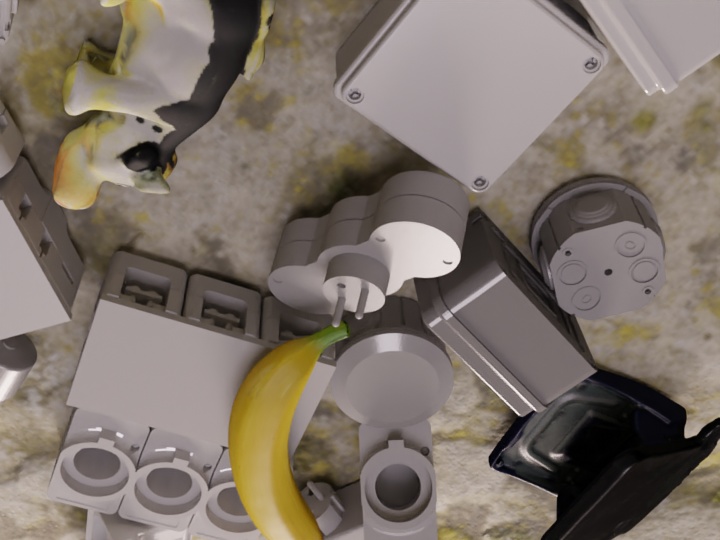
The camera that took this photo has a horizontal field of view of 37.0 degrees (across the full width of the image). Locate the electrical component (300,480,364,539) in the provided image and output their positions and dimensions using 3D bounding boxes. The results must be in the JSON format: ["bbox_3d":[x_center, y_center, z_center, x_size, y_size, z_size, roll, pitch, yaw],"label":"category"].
[{"bbox_3d":[-0.027,0.183,0.795,0.083,0.047,0.075,-25,121,14],"label":"electrical component"}]

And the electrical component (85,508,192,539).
[{"bbox_3d":[-0.168,0.221,0.801,0.063,0.078,0.121,-9,130,-31],"label":"electrical component"}]

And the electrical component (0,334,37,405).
[{"bbox_3d":[-0.246,0.071,0.715,0.040,0.040,0.078,28,119,-19],"label":"electrical component"}]

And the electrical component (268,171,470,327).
[{"bbox_3d":[0.000,0.000,0.626,0.138,0.073,0.052,-21,133,41],"label":"electrical component"}]

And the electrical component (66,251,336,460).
[{"bbox_3d":[-0.101,0.055,0.697,0.150,0.061,0.089,17,122,-14],"label":"electrical component"}]

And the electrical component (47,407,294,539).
[{"bbox_3d":[-0.130,0.131,0.747,0.150,0.061,0.089,18,122,-14],"label":"electrical component"}]

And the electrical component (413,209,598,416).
[{"bbox_3d":[0.089,0.028,0.677,0.057,0.078,0.113,-37,118,17],"label":"electrical component"}]

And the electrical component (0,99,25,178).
[{"bbox_3d":[-0.249,-0.075,0.607,0.095,0.053,0.059,-17,123,9],"label":"electrical component"}]

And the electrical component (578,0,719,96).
[{"bbox_3d":[0.128,-0.157,0.534,0.056,0.108,0.108,-35,119,17],"label":"electrical component"}]

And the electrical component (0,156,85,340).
[{"bbox_3d":[-0.257,-0.002,0.651,0.150,0.061,0.089,-15,123,8],"label":"electrical component"}]

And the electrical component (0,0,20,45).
[{"bbox_3d":[-0.211,-0.160,0.551,0.096,0.061,0.061,6,124,-16],"label":"electrical component"}]

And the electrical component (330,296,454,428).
[{"bbox_3d":[0.020,0.061,0.712,0.080,0.051,0.080,-1,124,-2],"label":"electrical component"}]

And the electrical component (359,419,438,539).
[{"bbox_3d":[0.026,0.148,0.741,0.050,0.055,0.089,-3,83,0],"label":"electrical component"}]

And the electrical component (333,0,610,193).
[{"bbox_3d":[0.059,-0.116,0.590,0.109,0.056,0.108,32,117,-21],"label":"electrical component"}]

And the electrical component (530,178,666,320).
[{"bbox_3d":[0.149,-0.012,0.667,0.080,0.051,0.080,-1,124,-2],"label":"electrical component"}]
